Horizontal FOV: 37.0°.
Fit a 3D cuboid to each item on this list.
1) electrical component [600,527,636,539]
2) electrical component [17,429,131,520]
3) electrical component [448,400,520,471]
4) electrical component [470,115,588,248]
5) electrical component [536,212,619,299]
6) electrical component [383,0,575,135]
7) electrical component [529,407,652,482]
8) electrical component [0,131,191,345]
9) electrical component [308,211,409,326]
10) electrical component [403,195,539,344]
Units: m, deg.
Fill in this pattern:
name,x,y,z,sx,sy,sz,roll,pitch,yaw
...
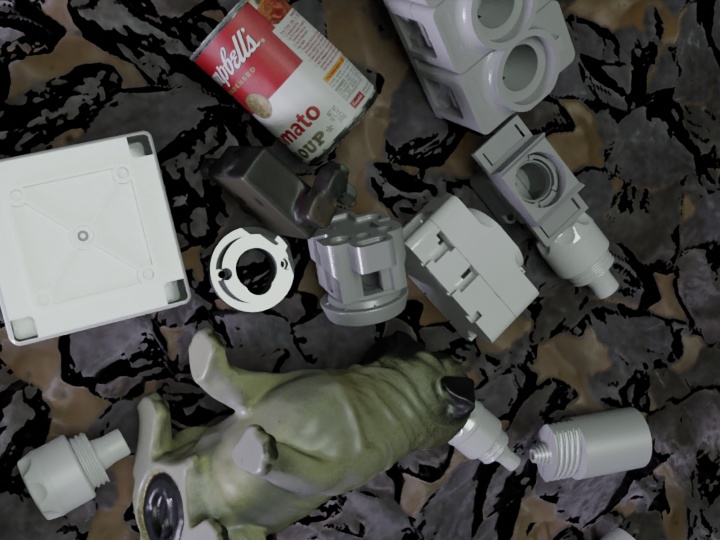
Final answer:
name,x,y,z,sx,sy,sz,roll,pitch,yaw
electrical component,0.163,0.222,0.750,0.081,0.043,0.043,-36,99,-15
electrical component,-0.170,0.118,0.648,0.062,0.043,0.043,-28,97,-17
electrical component,0.084,0.115,0.732,0.061,0.035,0.035,40,78,-15
electrical component,0.110,-0.058,0.728,0.042,0.064,0.081,-42,101,-14
electrical component,0.156,-0.008,0.752,0.043,0.043,0.062,-43,102,-14
electrical component,0.072,-0.173,0.686,0.089,0.062,0.150,-41,129,-14
electrical component,0.157,0.123,0.750,0.081,0.043,0.043,-7,91,-17
electrical component,-0.167,-0.019,0.645,0.109,0.056,0.108,-14,93,-17
electrical component,0.000,0.000,0.689,0.058,0.078,0.057,-16,111,-17
electrical component,0.071,-0.003,0.721,0.056,0.050,0.089,-44,101,-13
